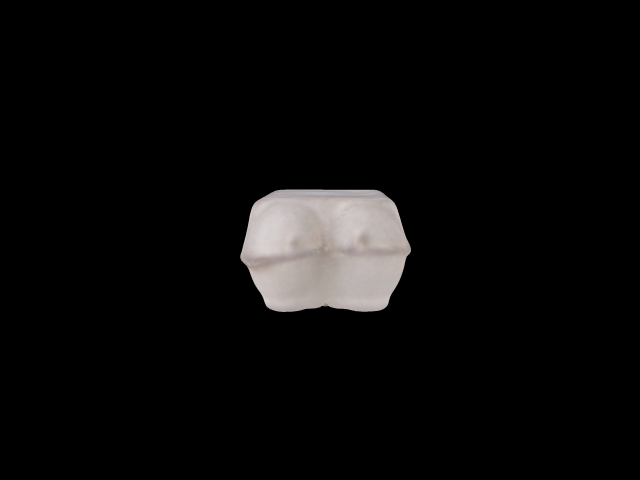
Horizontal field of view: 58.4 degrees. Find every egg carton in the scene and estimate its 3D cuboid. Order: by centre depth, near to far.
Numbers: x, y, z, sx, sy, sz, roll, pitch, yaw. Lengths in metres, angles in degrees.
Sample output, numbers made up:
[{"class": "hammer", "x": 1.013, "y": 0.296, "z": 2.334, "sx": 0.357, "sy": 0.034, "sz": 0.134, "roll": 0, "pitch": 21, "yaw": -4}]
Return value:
[{"class": "egg carton", "x": 0.004, "y": 0.001, "z": 0.400, "sx": 0.107, "sy": 0.069, "sz": 0.150, "roll": 0, "pitch": 9, "yaw": 0}]
